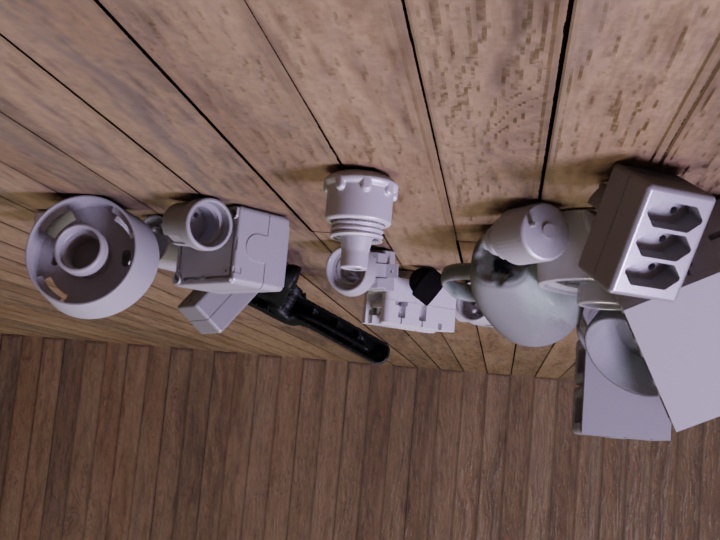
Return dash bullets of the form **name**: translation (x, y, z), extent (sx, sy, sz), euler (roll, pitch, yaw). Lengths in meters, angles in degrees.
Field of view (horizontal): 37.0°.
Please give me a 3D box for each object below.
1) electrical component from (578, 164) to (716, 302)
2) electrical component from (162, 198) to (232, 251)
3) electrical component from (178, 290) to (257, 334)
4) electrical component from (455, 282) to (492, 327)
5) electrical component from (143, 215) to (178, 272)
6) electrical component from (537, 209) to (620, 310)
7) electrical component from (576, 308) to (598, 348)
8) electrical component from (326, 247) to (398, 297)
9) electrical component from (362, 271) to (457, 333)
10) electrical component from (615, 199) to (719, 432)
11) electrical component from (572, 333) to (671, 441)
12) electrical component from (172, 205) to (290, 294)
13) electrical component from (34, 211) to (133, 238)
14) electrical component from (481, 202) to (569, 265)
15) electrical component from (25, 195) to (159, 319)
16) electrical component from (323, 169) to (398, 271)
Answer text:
- **electrical component**: translation (0.157, -0.028, 0.628), extent (0.047, 0.065, 0.076), euler (8, -160, -22)
- **electrical component**: translation (-0.126, -0.035, 0.824), extent (0.040, 0.040, 0.046), euler (11, 175, -37)
- **electrical component**: translation (-0.141, 0.006, 1.034), extent (0.075, 0.083, 0.047), euler (50, 154, -18)
- **electrical component**: translation (0.128, 0.038, 1.165), extent (0.079, 0.043, 0.077), euler (0, 170, 37)
- **electrical component**: translation (-0.153, -0.018, 0.939), extent (0.043, 0.043, 0.081), euler (-1, 170, 35)
- **electrical component**: translation (0.179, -0.003, 0.775), extent (0.108, 0.060, 0.108), euler (5, 172, 1)
- **electrical component**: translation (0.252, 0.049, 1.043), extent (0.080, 0.080, 0.051), euler (4, 167, 8)
- **electrical component**: translation (0.000, 0.000, 0.972), extent (0.066, 0.048, 0.055), euler (1, 179, 26)
- **electrical component**: translation (0.053, 0.033, 1.127), extent (0.089, 0.055, 0.050), euler (10, 170, -31)
- **electrical component**: translation (0.224, 0.030, 0.707), extent (0.089, 0.061, 0.150), euler (-23, 135, 12)
- **electrical component**: translation (0.269, 0.096, 1.100), extent (0.089, 0.150, 0.061), euler (5, 171, 2)
- **electrical component**: translation (-0.106, -0.014, 0.877), extent (0.061, 0.061, 0.096), euler (13, 169, -42)
- **electrical component**: translation (-0.233, -0.022, 0.951), extent (0.083, 0.047, 0.076), euler (1, 171, 24)
- **electrical component**: translation (0.111, -0.023, 0.749), extent (0.040, 0.040, 0.078), euler (9, 172, -26)
- **electrical component**: translation (-0.214, -0.011, 0.860), extent (0.099, 0.099, 0.064), euler (4, 166, 7)
- **electrical component**: translation (-0.001, -0.031, 0.685), extent (0.048, 0.062, 0.048), euler (5, 172, 1)
